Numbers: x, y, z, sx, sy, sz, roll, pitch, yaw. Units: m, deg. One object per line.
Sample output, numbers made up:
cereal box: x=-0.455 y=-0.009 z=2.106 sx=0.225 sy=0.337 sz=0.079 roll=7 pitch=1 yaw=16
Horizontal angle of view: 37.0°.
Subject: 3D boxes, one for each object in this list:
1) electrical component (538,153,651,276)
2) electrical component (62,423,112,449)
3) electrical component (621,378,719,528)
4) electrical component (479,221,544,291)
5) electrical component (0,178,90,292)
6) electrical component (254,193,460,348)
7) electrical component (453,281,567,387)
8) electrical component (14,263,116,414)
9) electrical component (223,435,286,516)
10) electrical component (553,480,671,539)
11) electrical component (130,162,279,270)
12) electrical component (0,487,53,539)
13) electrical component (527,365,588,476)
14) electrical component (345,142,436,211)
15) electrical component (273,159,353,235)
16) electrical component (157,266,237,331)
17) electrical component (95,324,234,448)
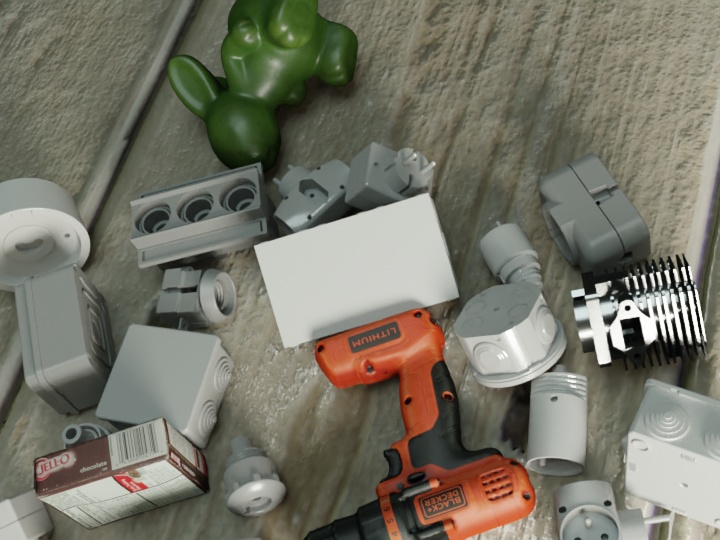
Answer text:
electrical component: x=0.189 y=-0.042 z=0.888 sx=0.059 sy=0.053 sz=0.095 roll=-27 pitch=57 yaw=0
electrical component: x=-0.226 y=0.148 z=0.896 sx=0.043 sy=0.062 sz=0.043 roll=-8 pitch=58 yaw=12
electrical component: x=0.233 y=0.131 z=0.748 sx=0.100 sy=0.099 sz=0.048 roll=18 pitch=54 yaw=25
electrical component: x=0.130 y=-0.003 z=0.891 sx=0.040 sy=0.040 sz=0.078 roll=-27 pitch=56 yaw=0
electrical component: x=-0.313 y=-0.038 z=1.008 sx=0.108 sy=0.108 sz=0.060 roll=-26 pitch=51 yaw=1
electrical component: x=0.000 y=0.000 z=0.901 sx=0.150 sy=0.062 sz=0.089 roll=-17 pitch=90 yaw=7
electrical component: x=0.117 y=0.050 z=0.842 sx=0.080 sy=0.051 sz=0.080 roll=-24 pitch=25 yaw=12
electrical component: x=-0.258 y=0.061 z=0.948 sx=0.057 sy=0.078 sz=0.113 roll=-20 pitch=57 yaw=2
electrical component: x=-0.089 y=0.162 z=0.859 sx=0.048 sy=0.048 sz=0.062 roll=-25 pitch=50 yaw=1
electrical component: x=0.182 y=0.189 z=0.761 sx=0.079 sy=0.044 sz=0.077 roll=-11 pitch=58 yaw=10
electrical component: x=-0.140 y=-0.043 z=0.982 sx=0.121 sy=0.063 sz=0.078 roll=-14 pitch=58 yaw=9
electrical component: x=-0.279 y=0.224 z=0.871 sx=0.047 sy=0.065 sz=0.076 roll=-26 pitch=86 yaw=1
electrical component: x=0.151 y=0.111 z=0.817 sx=0.043 sy=0.043 sz=0.081 roll=-1 pitch=61 yaw=16
electrical component: x=0.036 y=-0.081 z=0.930 sx=0.077 sy=0.066 sz=0.047 roll=-35 pitch=40 yaw=52
electrical component: x=-0.048 y=-0.069 z=0.981 sx=0.077 sy=0.043 sz=0.079 roll=-43 pitch=58 yaw=-11
electrical component: x=-0.144 y=0.025 z=0.955 sx=0.055 sy=0.048 sz=0.066 roll=-6 pitch=59 yaw=22
electrical component: x=-0.163 y=0.099 z=0.914 sx=0.100 sy=0.048 sz=0.099 roll=6 pitch=63 yaw=20
